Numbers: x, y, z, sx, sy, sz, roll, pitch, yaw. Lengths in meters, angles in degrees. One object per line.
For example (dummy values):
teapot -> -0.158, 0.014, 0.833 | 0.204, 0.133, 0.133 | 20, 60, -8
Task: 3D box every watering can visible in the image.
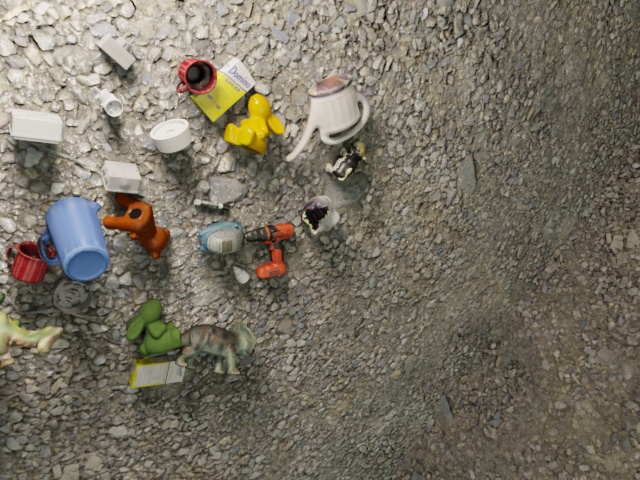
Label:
watering can -> 0.018, -0.404, 1.675 | 0.351, 0.105, 0.219 | -30, 126, -19

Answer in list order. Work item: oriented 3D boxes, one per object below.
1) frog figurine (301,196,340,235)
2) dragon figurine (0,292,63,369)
frog figurine -> 0.006, -0.093, 1.849 | 0.161, 0.123, 0.136 | -23, 125, -68
dragon figurine -> -0.887, 0.253, 1.314 | 0.411, 0.247, 0.120 | -3, 121, -35
